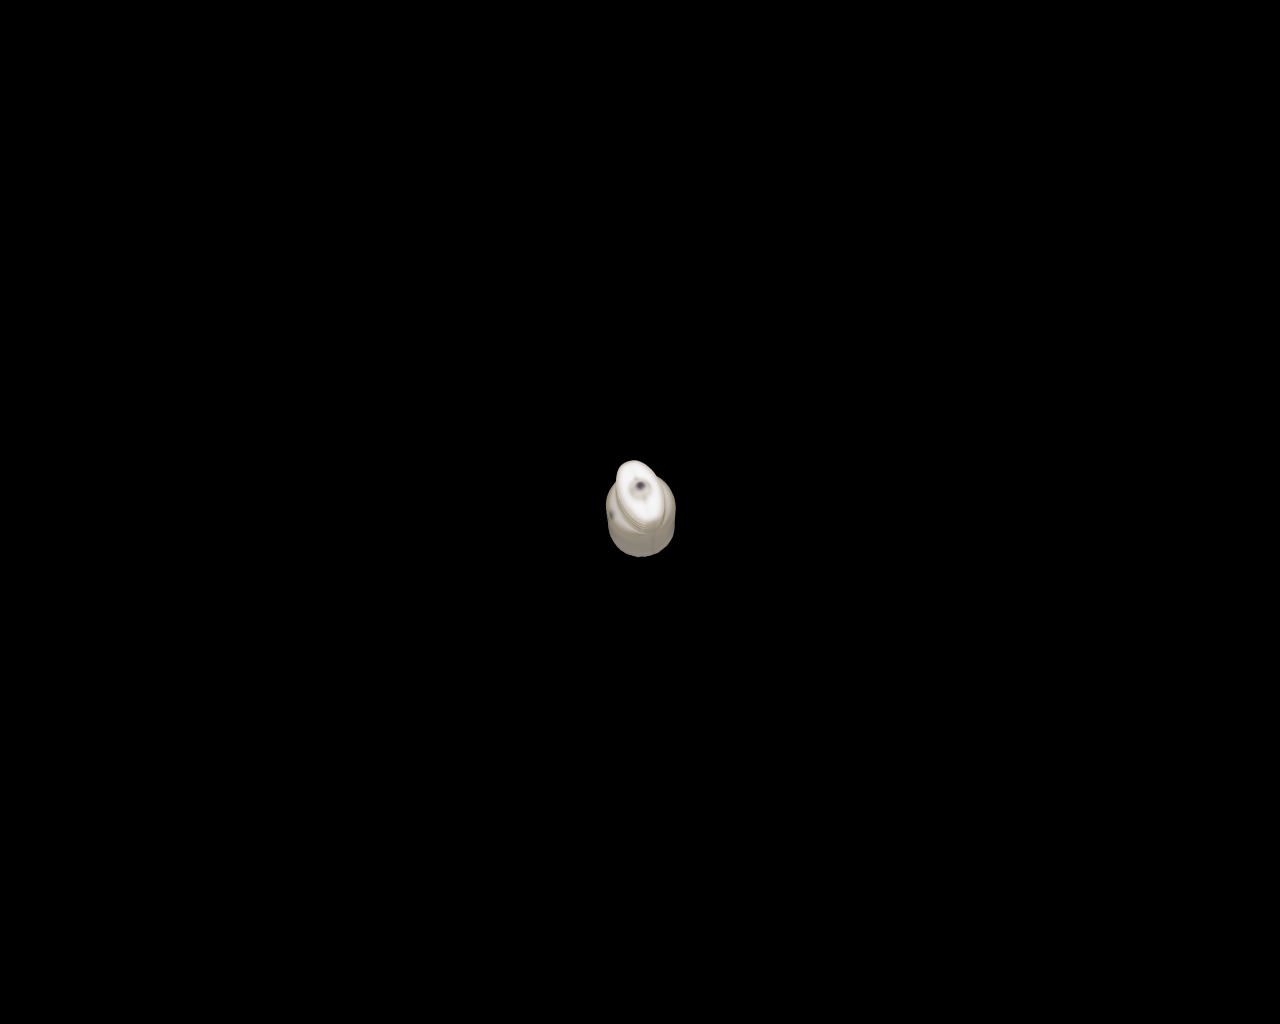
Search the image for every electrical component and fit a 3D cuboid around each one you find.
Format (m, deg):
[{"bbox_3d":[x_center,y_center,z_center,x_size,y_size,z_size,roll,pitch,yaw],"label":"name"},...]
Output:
[{"bbox_3d":[0.001,-0.003,0.650,0.043,0.043,0.080,0,-19,0],"label":"electrical component"}]
